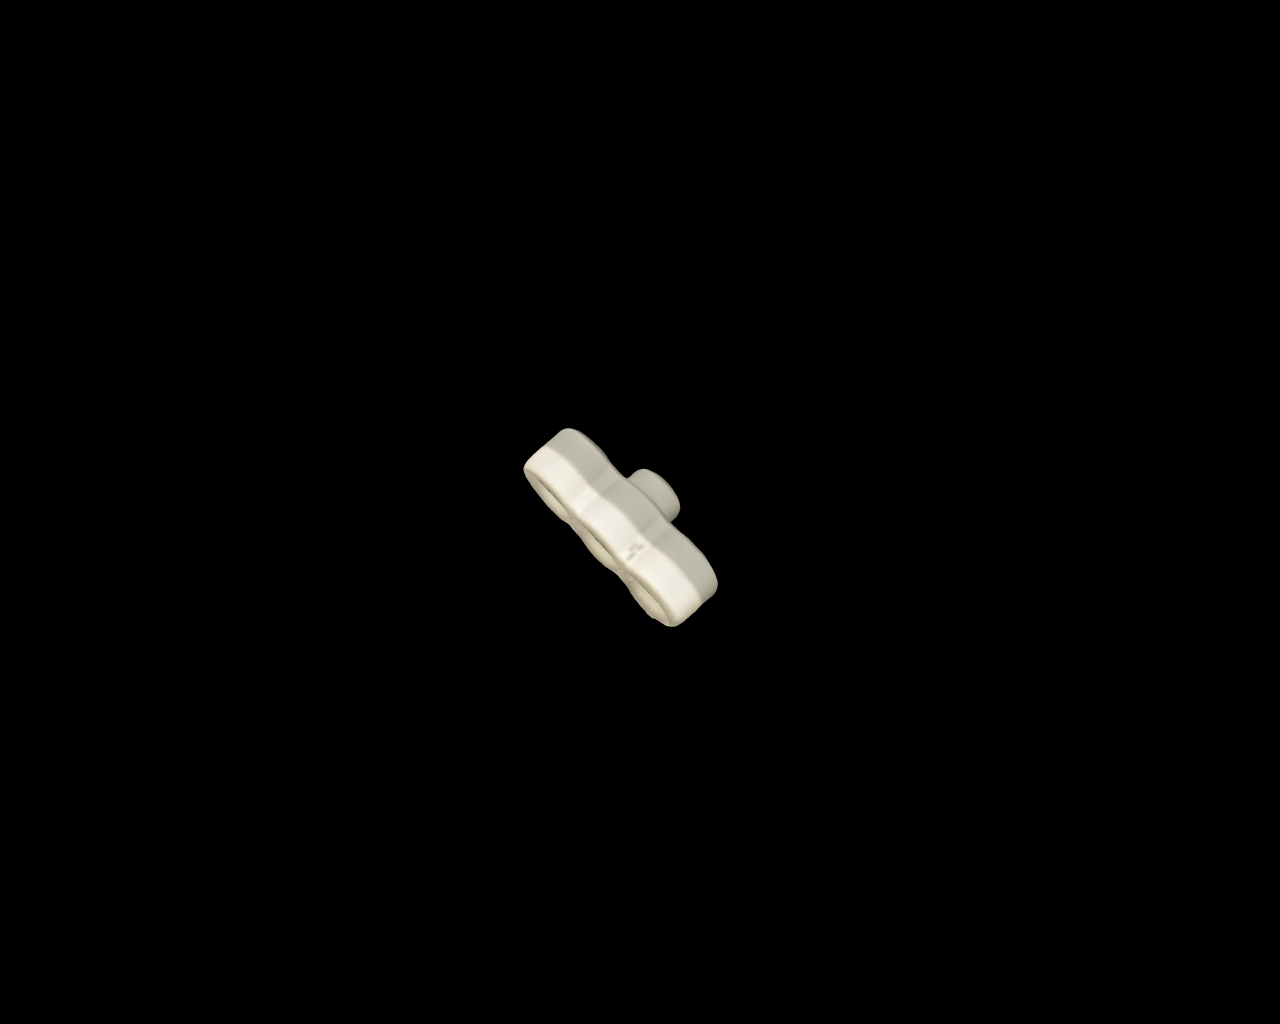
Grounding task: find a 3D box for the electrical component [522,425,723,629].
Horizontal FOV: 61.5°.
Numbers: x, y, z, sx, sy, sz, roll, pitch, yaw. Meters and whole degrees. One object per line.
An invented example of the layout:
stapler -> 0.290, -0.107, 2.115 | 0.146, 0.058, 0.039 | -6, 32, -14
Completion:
electrical component -> 0.001, -0.003, 0.650 | 0.074, 0.138, 0.052 | -41, -15, -14
